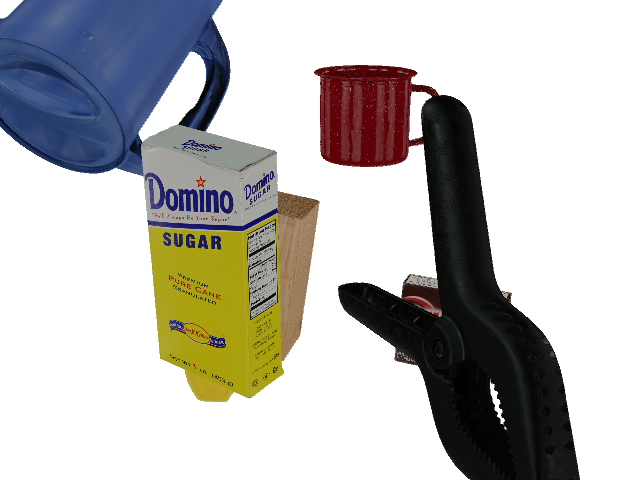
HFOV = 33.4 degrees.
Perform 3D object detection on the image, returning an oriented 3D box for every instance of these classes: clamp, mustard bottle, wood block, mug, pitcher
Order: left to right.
[{"bbox_3d":[-0.147,-0.173,0.848,0.145,0.242,0.149,11,-37,26],"label":"pitcher"},{"bbox_3d":[-0.105,0.087,1.177,0.058,0.096,0.191,1,27,4],"label":"mustard bottle"},{"bbox_3d":[-0.067,0.045,1.449,0.090,0.206,0.090,13,22,10],"label":"wood block"},{"bbox_3d":[0.053,-0.114,0.975,0.117,0.081,0.093,0,16,-1],"label":"mug"},{"bbox_3d":[0.074,0.042,0.533,0.036,0.165,0.210,-6,45,-25],"label":"clamp"}]

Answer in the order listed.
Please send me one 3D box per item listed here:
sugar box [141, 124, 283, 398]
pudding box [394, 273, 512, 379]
[{"bbox_3d":[-0.075,0.015,0.746,0.093,0.176,0.048,17,34,33],"label":"sugar box"},{"bbox_3d":[0.138,0.090,1.117,0.113,0.090,0.039,9,21,13],"label":"pudding box"}]
